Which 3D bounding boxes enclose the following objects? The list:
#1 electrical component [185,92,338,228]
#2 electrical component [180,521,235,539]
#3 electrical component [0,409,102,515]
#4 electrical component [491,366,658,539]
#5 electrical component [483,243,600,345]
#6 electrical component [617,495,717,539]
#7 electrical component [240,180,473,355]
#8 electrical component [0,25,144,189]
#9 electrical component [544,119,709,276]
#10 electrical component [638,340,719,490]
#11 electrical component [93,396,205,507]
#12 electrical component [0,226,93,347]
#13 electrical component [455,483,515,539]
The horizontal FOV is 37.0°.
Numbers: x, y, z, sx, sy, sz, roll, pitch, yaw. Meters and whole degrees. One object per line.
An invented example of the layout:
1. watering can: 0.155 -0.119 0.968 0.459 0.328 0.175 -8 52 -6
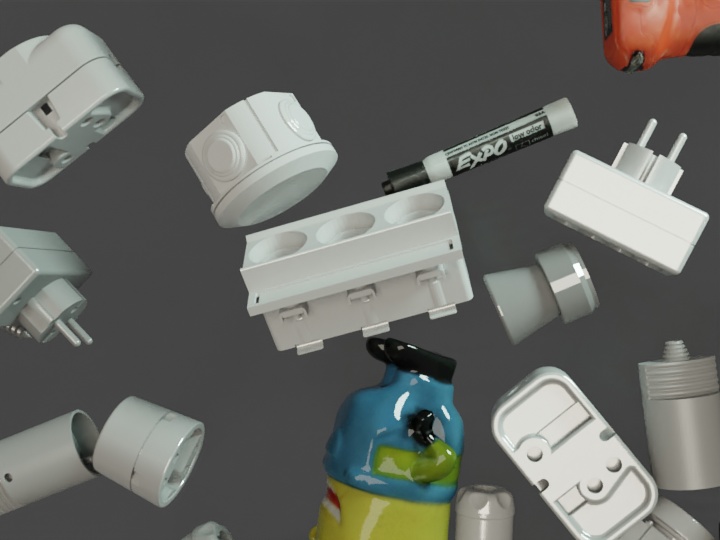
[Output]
1. electrical component: -0.058 -0.063 0.629 0.080 0.080 0.051 -33 80 6
2. electrical component: -0.105 0.181 0.654 0.061 0.035 0.035 -35 85 8
3. electrical component: -0.203 0.121 0.662 0.081 0.043 0.043 -22 87 7
4. electrical component: 0.120 0.104 0.614 0.054 0.059 0.095 -40 85 5
5. electrical component: 0.105 0.013 0.624 0.055 0.045 0.045 -23 87 6
6. electrical component: 0.169 0.162 0.610 0.055 0.066 0.048 -49 50 -4
7. electrical component: 0.000 0.000 0.624 0.121 0.078 0.063 -15 117 7
8. electrical component: -0.190 -0.102 0.658 0.095 0.054 0.059 -37 85 5
9. electrical component: 0.160 -0.049 0.617 0.083 0.047 0.075 28 94 9
10. electrical component: 0.184 0.081 0.614 0.043 0.043 0.081 -7 88 7
11. electrical component: -0.128 0.108 0.648 0.047 0.055 0.055 23 92 10
12. electrical component: -0.190 0.018 0.642 0.075 0.083 0.047 45 95 6
13. electrical component: 0.073 0.159 0.632 0.035 0.035 0.061 2 92 7
